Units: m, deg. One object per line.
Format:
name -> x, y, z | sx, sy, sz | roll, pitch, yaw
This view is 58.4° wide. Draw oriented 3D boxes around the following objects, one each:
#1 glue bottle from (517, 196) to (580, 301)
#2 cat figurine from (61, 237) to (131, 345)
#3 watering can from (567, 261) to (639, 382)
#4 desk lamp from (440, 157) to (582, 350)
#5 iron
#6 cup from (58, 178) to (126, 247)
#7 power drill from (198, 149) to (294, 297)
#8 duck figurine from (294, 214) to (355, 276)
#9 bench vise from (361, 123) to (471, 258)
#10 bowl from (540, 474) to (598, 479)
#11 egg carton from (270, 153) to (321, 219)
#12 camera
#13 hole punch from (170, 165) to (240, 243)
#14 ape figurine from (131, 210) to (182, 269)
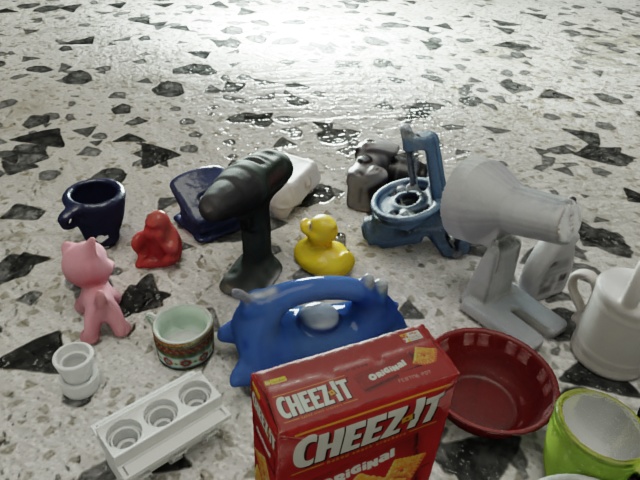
glue bottle -> 0.344, 0.011, 0.837 | 0.078, 0.173, 0.037 | -13, 39, -22
cat figurine -> -0.300, 0.054, 0.757 | 0.067, 0.118, 0.127 | -15, 40, -25
watering can -> 0.407, 0.082, 0.729 | 0.172, 0.194, 0.101 | 17, 38, 17
desk lamp -> 0.262, 0.010, 0.795 | 0.118, 0.214, 0.202 | -23, 44, -32
iron -> 0.006, 0.095, 0.713 | 0.259, 0.141, 0.118 | -10, 38, -18
cup -> -0.351, -0.029, 0.886 | 0.091, 0.095, 0.118 | 16, 38, 16
power drill -> -0.099, -0.022, 0.805 | 0.075, 0.208, 0.230 | 13, 37, 12
duck figurine -> 0.008, 0.003, 0.887 | 0.104, 0.086, 0.078 | 26, 42, 27
bench vise -> 0.176, -0.083, 0.908 | 0.208, 0.220, 0.121 | -7, 38, -15
bowl -> 0.240, 0.303, 0.510 | 0.167, 0.075, 0.167 | 3, 36, -2
egg carton -> -0.067, -0.101, 1.036 | 0.107, 0.069, 0.150 | 17, 38, 17
camera -> 0.127, -0.123, 1.059 | 0.136, 0.101, 0.143 | 12, 37, 10
hole punch -> -0.182, -0.063, 0.953 | 0.109, 0.091, 0.100 | -25, 45, -34
ape figurine -> -0.244, -0.004, 0.865 | 0.077, 0.092, 0.076 | 28, 42, 29
